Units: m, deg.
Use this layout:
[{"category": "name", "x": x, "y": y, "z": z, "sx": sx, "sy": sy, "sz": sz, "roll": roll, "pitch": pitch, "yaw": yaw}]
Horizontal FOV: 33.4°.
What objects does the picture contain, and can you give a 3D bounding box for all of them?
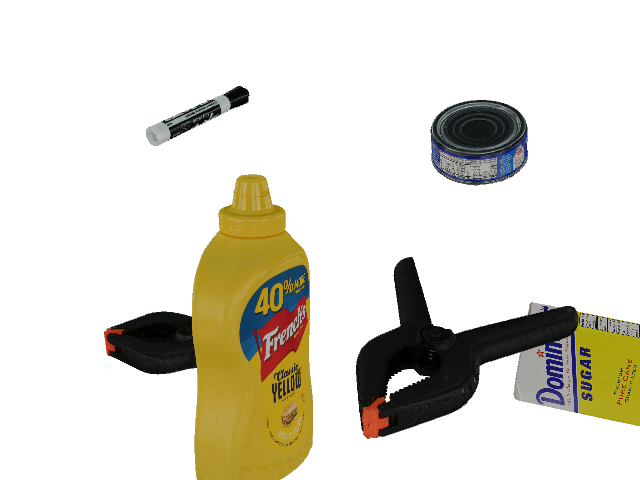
[{"category": "sugar box", "x": 0.278, "y": 0.123, "z": 1.017, "sx": 0.176, "sy": 0.093, "sz": 0.048, "roll": 9, "pitch": 22, "yaw": 10}, {"category": "mustard bottle", "x": -0.042, "y": 0.054, "z": 0.669, "sx": 0.058, "sy": 0.192, "sz": 0.096, "roll": 9, "pitch": 17, "yaw": 31}, {"category": "clamp", "x": 0.084, "y": 0.081, "z": 0.841, "sx": 0.165, "sy": 0.036, "sz": 0.209, "roll": 21, "pitch": 38, "yaw": 34}, {"category": "marker", "x": -0.115, "y": -0.121, "z": 1.025, "sx": 0.120, "sy": 0.020, "sz": 0.020, "roll": -32, "pitch": 20, "yaw": -36}, {"category": "clamp", "x": -0.120, "y": 0.094, "z": 1.039, "sx": 0.171, "sy": 0.039, "sz": 0.120, "roll": 7, "pitch": 26, "yaw": 5}, {"category": "tuna can", "x": 0.140, "y": -0.088, "z": 0.946, "sx": 0.086, "sy": 0.034, "sz": 0.086, "roll": -5, "pitch": 40, "yaw": 5}]
